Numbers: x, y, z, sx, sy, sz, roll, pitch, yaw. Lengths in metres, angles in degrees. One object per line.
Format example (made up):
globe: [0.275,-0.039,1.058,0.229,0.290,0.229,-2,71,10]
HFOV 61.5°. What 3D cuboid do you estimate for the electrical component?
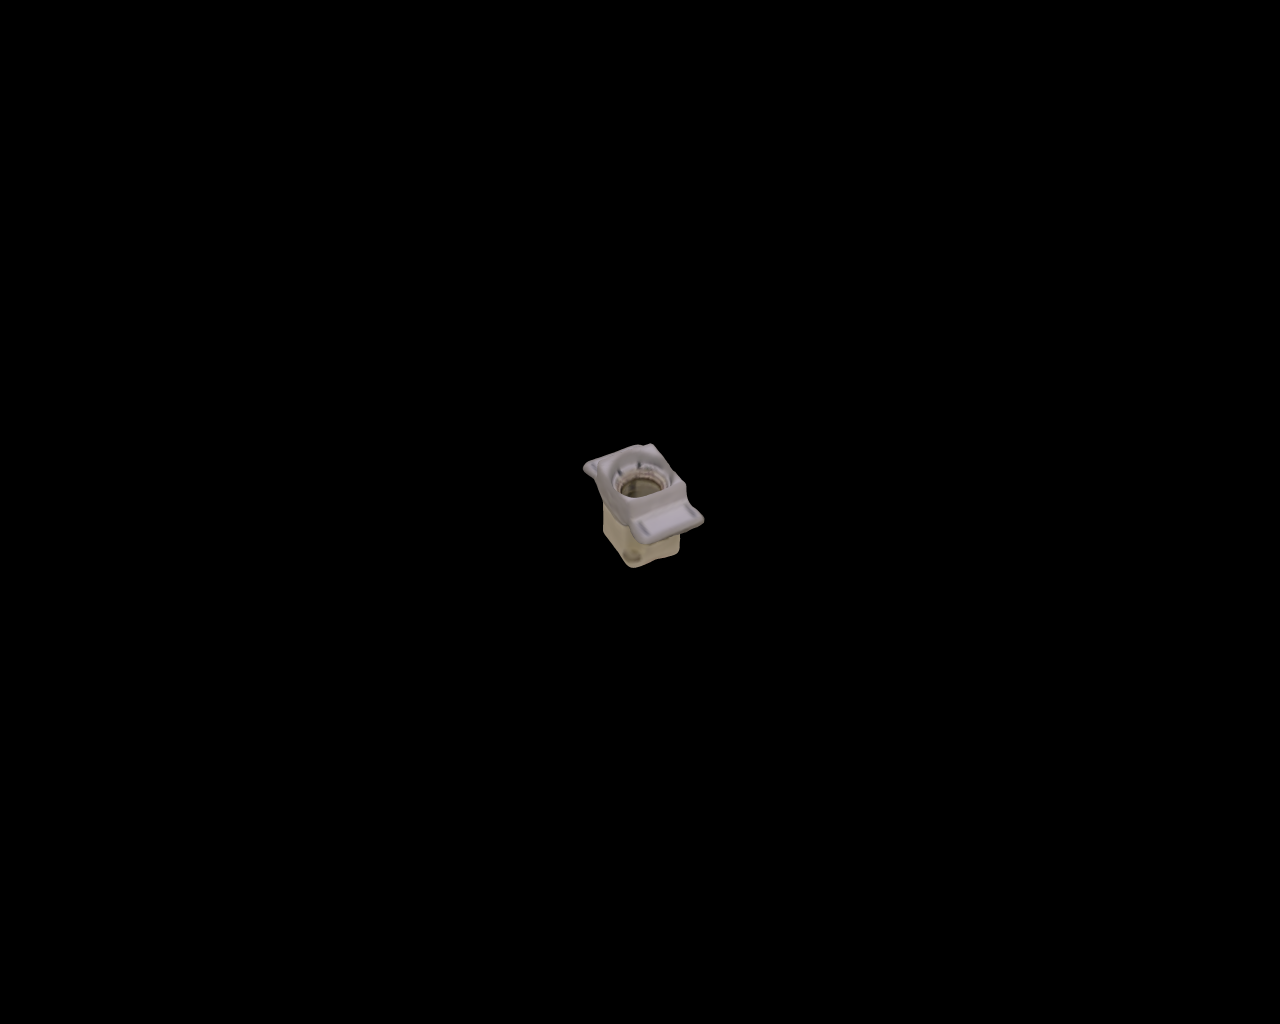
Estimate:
electrical component: [0.001,-0.003,0.650,0.042,0.063,0.081,-19,46,-19]
